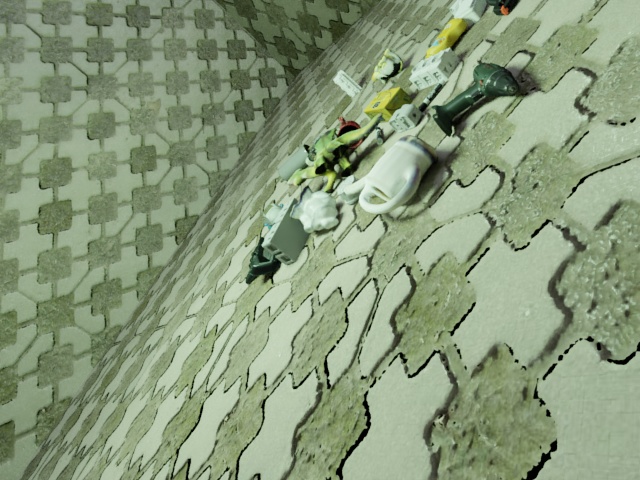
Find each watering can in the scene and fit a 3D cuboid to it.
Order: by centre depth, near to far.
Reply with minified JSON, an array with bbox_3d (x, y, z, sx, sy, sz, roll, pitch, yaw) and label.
[{"bbox_3d":[0.175,-0.170,1.331,0.225,0.103,0.351,-48,21,-1],"label":"watering can"}]

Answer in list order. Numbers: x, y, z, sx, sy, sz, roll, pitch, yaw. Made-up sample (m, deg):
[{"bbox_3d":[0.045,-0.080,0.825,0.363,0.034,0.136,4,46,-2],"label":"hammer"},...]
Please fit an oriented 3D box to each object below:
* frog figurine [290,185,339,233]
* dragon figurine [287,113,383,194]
[{"bbox_3d":[0.005,-0.079,1.567,0.161,0.120,0.139,27,64,33],"label":"frog figurine"},{"bbox_3d":[0.040,-0.314,1.756,0.406,0.121,0.248,-45,36,15],"label":"dragon figurine"}]
